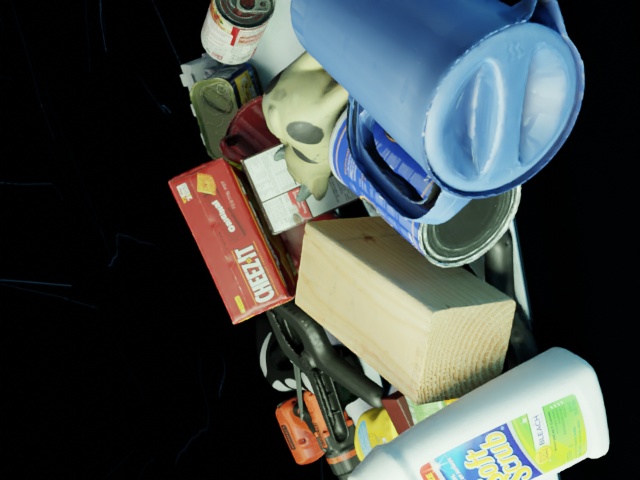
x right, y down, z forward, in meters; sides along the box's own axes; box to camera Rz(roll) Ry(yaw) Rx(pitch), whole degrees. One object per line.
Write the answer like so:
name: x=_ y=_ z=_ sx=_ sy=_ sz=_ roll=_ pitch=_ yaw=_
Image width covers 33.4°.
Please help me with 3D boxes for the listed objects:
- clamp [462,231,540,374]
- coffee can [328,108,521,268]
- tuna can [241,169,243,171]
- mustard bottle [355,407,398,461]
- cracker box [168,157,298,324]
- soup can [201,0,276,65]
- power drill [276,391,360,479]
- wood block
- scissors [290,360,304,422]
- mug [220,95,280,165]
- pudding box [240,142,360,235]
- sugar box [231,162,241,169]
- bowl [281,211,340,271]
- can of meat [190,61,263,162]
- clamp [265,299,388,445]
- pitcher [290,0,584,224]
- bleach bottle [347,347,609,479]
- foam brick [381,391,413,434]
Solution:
clamp: x=0.160 y=0.065 z=0.955 sx=0.171 sy=0.039 sz=0.120 roll=64 pitch=163 yaw=5
coffee can: x=0.086 y=-0.057 z=0.904 sx=0.140 sy=0.102 sz=0.103 roll=45 pitch=152 yaw=43
tuna can: x=-0.082 y=-0.072 z=1.335 sx=0.034 sy=0.086 sz=0.086 roll=17 pitch=151 yaw=0
mustard bottle: x=0.086 y=0.252 z=1.315 sx=0.096 sy=0.058 sz=0.192 roll=65 pitch=160 yaw=5
cracker box: x=-0.086 y=0.001 z=1.184 sx=0.213 sy=0.072 sz=0.164 roll=26 pitch=-142 yaw=-87
soup can: x=-0.093 y=-0.245 z=1.188 sx=0.068 sy=0.068 sz=0.102 roll=63 pitch=161 yaw=7
power drill: x=0.007 y=0.297 z=1.572 sx=0.188 sy=0.057 sz=0.184 roll=-21 pitch=90 yaw=67
wood block: x=0.071 y=0.056 z=0.965 sx=0.206 sy=0.090 sz=0.090 roll=36 pitch=125 yaw=52
scissors: x=-0.024 y=0.133 z=1.398 sx=0.096 sy=0.016 sz=0.202 roll=-61 pitch=29 yaw=30
mug: x=-0.057 y=-0.104 z=1.197 sx=0.082 sy=0.117 sz=0.093 roll=43 pitch=127 yaw=37
pudding box: x=-0.017 y=-0.067 z=1.134 sx=0.039 sy=0.113 sz=0.090 roll=-137 pitch=23 yaw=-87
sugar box: x=-0.075 y=-0.030 z=1.421 sx=0.176 sy=0.048 sz=0.093 roll=58 pitch=159 yaw=10
bowl: x=-0.008 y=0.002 z=1.273 sx=0.162 sy=0.055 sz=0.162 roll=51 pitch=156 yaw=34
can of meat: x=-0.103 y=-0.156 z=1.273 sx=0.058 sy=0.083 sz=0.102 roll=-6 pitch=113 yaw=24
clamp: x=0.001 y=0.144 z=1.302 sx=0.210 sy=0.036 sz=0.165 roll=58 pitch=150 yaw=7
pitcher: x=0.070 y=-0.134 z=0.813 sx=0.243 sy=0.149 sz=0.145 roll=48 pitch=166 yaw=47
bleach bottle: x=0.119 y=0.183 z=0.878 sx=0.068 sy=0.250 sz=0.102 roll=30 pitch=140 yaw=58
foam brick: x=0.114 y=0.202 z=1.200 sx=0.078 sy=0.053 sz=0.051 roll=64 pitch=160 yaw=3
